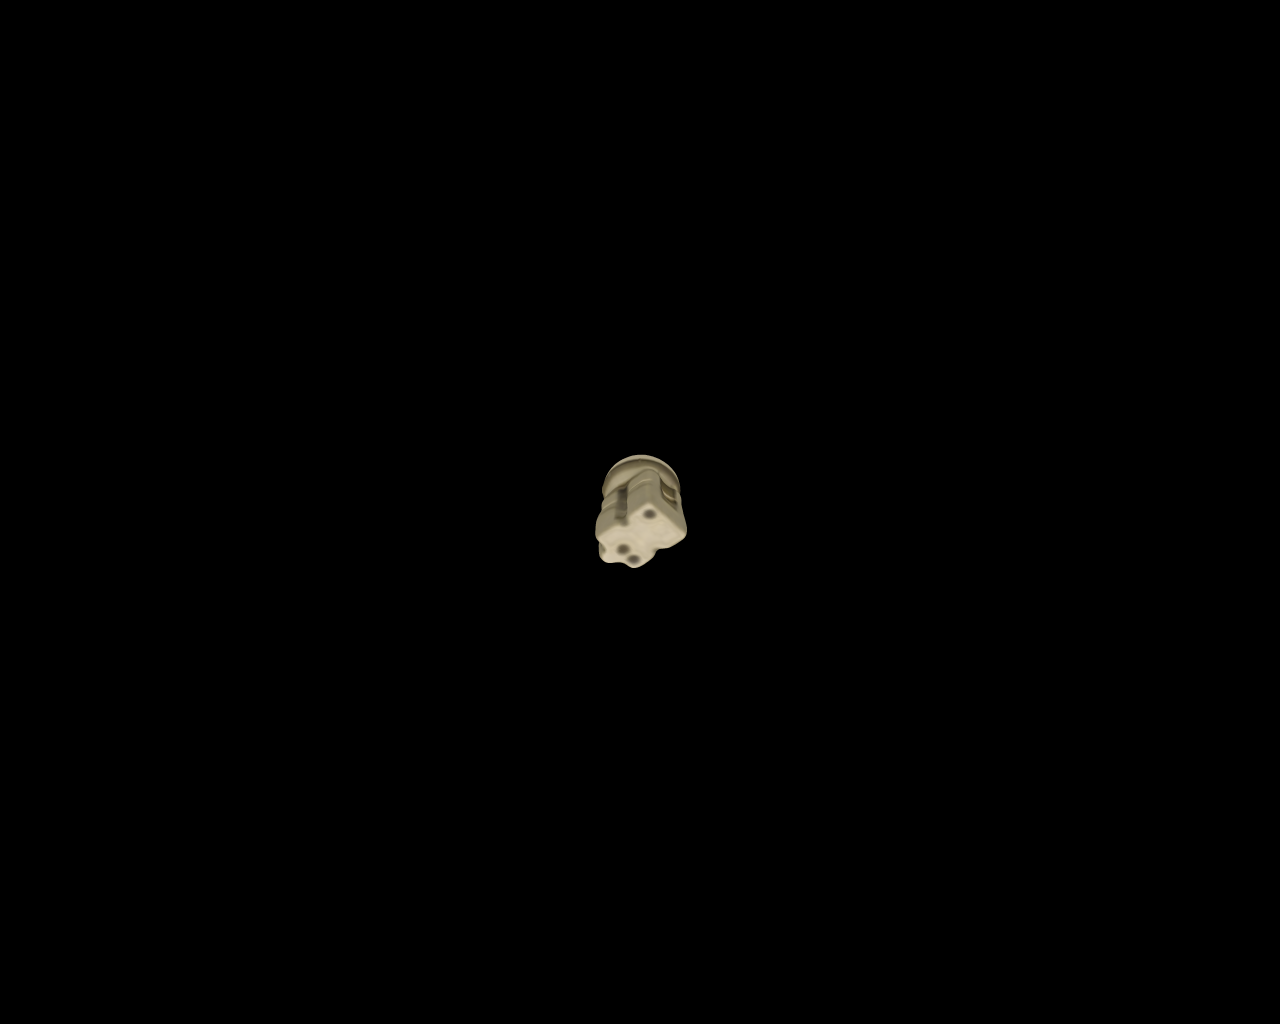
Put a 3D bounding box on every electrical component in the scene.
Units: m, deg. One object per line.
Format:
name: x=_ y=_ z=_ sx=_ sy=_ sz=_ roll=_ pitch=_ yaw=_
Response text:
electrical component: x=0.001 y=-0.003 z=0.650 sx=0.066 sy=0.055 sz=0.048 roll=-33 pitch=-58 yaw=24
